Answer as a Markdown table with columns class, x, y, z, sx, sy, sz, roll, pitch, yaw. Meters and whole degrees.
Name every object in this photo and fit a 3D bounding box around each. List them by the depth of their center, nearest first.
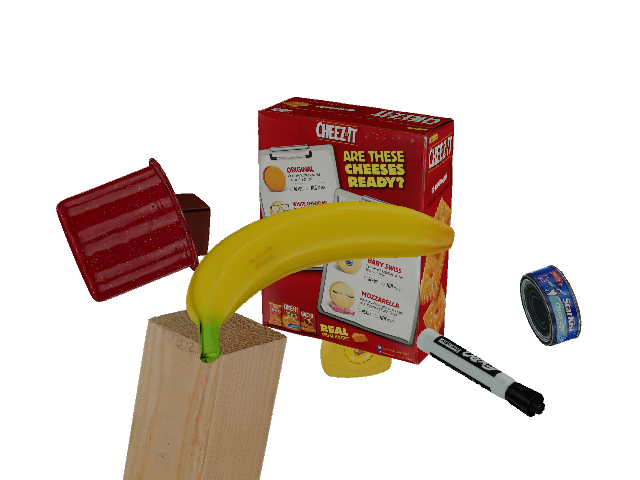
| class | x | y | z | sx | sy | sz | roll | pitch | yaw |
| --- | --- | --- | --- | --- | --- | --- | --- | --- | --- |
| banana | -0.008 | 0.011 | 0.639 | 0.197 | 0.070 | 0.037 | -24 | -18 | -32 |
| marker | 0.120 | 0.099 | 0.804 | 0.020 | 0.020 | 0.121 | 0 | 21 | -41 |
| mug | -0.151 | -0.008 | 0.814 | 0.081 | 0.093 | 0.117 | -23 | 21 | -14 |
| wood block | -0.107 | 0.171 | 0.942 | 0.090 | 0.206 | 0.090 | 21 | 18 | 31 |
| cracker box | 0.031 | -0.012 | 0.960 | 0.164 | 0.214 | 0.072 | 12 | 25 | 26 |
| foam brick | -0.155 | -0.014 | 1.069 | 0.078 | 0.051 | 0.053 | -6 | 22 | -23 |
| tuna can | 0.254 | 0.073 | 1.184 | 0.033 | 0.086 | 0.086 | -17 | 3 | -9 |
| mustard bottle | 0.048 | 0.088 | 1.436 | 0.096 | 0.192 | 0.058 | -4 | 22 | -8 |
